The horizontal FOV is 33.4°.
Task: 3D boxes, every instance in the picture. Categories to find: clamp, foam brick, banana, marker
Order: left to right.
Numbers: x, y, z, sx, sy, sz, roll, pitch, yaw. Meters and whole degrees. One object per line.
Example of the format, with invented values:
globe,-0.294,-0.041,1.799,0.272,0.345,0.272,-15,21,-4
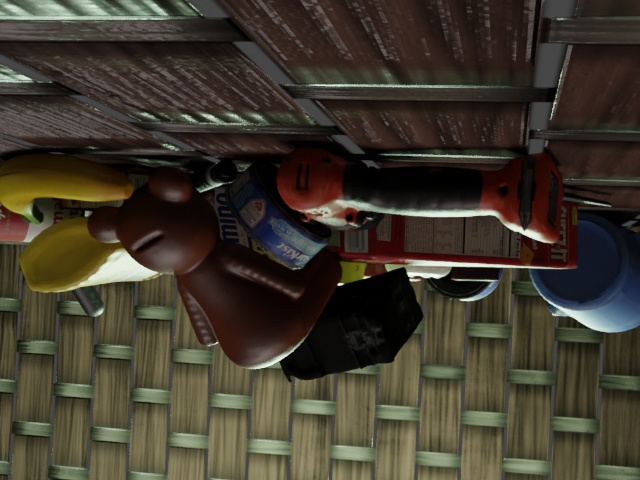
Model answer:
banana,-0.220,-0.046,0.869,0.069,0.037,0.198,21,164,-32
clamp,-0.321,-0.009,1.270,0.036,0.165,0.210,-27,157,-6
marker,-0.092,-0.052,0.884,0.020,0.020,0.121,4,177,-19
foam brick,0.196,0.014,1.350,0.053,0.078,0.051,3,176,-5

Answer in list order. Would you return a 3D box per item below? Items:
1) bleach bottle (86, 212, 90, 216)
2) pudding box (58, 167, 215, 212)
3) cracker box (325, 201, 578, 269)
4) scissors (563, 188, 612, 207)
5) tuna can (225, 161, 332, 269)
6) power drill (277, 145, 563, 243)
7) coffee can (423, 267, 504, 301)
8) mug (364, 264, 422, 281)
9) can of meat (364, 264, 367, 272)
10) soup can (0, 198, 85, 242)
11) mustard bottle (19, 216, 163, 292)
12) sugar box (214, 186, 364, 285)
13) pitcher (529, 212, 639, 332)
bleach bottle,-0.138,0.007,1.138,0.250,0.068,0.103,22,154,-5
pudding box,-0.163,-0.041,0.963,0.090,0.039,0.113,1,177,36
cracker box,0.107,-0.011,1.002,0.213,0.072,0.164,3,179,-24
scissors,0.199,-0.040,0.880,0.201,0.016,0.096,4,177,-29
tuna can,-0.031,-0.020,0.823,0.034,0.086,0.086,-44,160,17
power drill,0.078,-0.030,0.777,0.188,0.057,0.184,2,177,17
coffee can,0.195,0.032,1.457,0.103,0.103,0.140,2,177,13
mug,0.087,0.006,1.250,0.093,0.081,0.117,1,177,34
can of meat,-0.008,0.001,1.184,0.102,0.057,0.084,-1,144,30
soup can,-0.276,-0.031,0.991,0.102,0.068,0.069,4,177,-26
mustard bottle,-0.187,0.010,0.996,0.096,0.058,0.191,-26,173,19
sugar box,-0.043,-0.003,1.074,0.176,0.093,0.048,3,176,-20
pitcher,0.328,0.030,1.232,0.145,0.149,0.242,18,-179,24
